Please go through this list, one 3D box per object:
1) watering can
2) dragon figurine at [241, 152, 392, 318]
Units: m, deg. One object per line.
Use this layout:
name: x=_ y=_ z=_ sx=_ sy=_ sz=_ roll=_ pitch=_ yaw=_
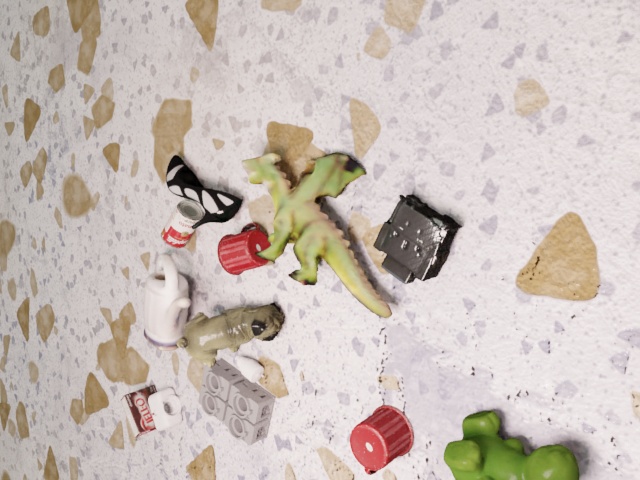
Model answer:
watering can: x=-0.360 y=0.163 z=1.226 sx=0.351 sy=0.104 sz=0.222 roll=-145 pitch=58 yaw=-61
dragon figurine: x=0.003 y=-0.049 z=0.976 sx=0.413 sy=0.122 sz=0.241 roll=27 pitch=101 yaw=25
